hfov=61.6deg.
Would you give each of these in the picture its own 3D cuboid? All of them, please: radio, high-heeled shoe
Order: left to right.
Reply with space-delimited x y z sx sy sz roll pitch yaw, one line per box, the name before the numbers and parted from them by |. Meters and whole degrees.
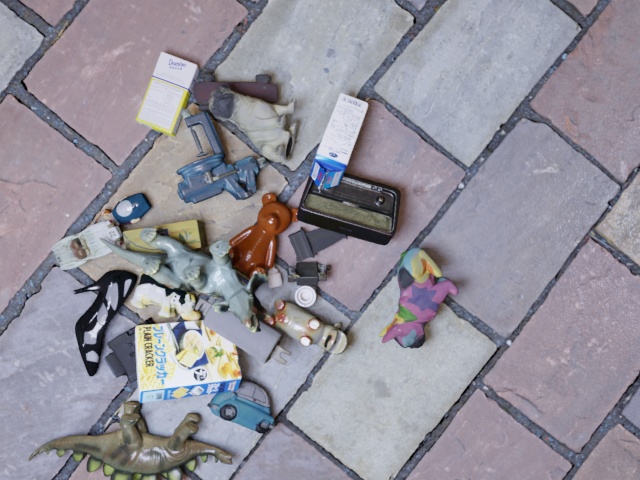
high-heeled shoe | -0.499 0.193 1.273 0.145 0.086 0.248 -10 109 -32
radio | 0.070 -0.082 1.262 0.230 0.073 0.131 17 65 -3

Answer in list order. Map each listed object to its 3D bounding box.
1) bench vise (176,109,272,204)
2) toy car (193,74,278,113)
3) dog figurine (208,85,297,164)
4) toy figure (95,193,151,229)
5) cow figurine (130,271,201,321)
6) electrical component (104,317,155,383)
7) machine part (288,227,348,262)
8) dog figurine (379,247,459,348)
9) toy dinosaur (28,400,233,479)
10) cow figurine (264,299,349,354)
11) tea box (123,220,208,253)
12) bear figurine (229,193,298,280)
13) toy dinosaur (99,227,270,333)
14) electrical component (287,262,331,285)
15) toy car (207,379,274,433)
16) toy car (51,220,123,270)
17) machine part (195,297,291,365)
bench vise | -0.245 -0.197 1.249 0.224 0.129 0.240 -23 95 -5
toy car | -0.200 -0.349 1.282 0.202 0.053 0.089 0 95 2
dog figurine | -0.159 -0.262 1.245 0.191 0.121 0.172 13 124 11
toy figure | -0.476 -0.057 1.269 0.154 0.057 0.064 -31 52 -1
cow figurine | -0.353 0.134 1.268 0.167 0.068 0.098 18 83 -3
electrical component | -0.433 0.265 1.267 0.134 0.058 0.115 -32 89 -3
machine part | -0.003 -0.004 1.297 0.139 0.039 0.084 -19 86 -1
dog figurine | 0.209 0.147 1.272 0.219 0.108 0.191 -42 92 0
toy dinosaur | -0.434 0.485 1.244 0.472 0.105 0.198 10 93 2
cow figurine | -0.024 0.211 1.264 0.195 0.127 0.085 25 88 12
tea box | -0.357 -0.001 1.251 0.170 0.098 0.068 -11 91 -4
bear figurine | -0.132 -0.008 1.248 0.120 0.132 0.196 35 94 -4
toy dinosaur | -0.271 0.071 1.151 0.405 0.192 0.131 17 63 27
electrical component | -0.027 0.076 1.270 0.102 0.078 0.045 3 127 3
toy car | -0.175 0.381 1.256 0.162 0.109 0.103 23 73 -10
toy car | -0.535 0.012 1.235 0.202 0.056 0.073 -19 98 25
machine part | -0.172 0.200 1.202 0.243 0.079 0.079 31 88 9
